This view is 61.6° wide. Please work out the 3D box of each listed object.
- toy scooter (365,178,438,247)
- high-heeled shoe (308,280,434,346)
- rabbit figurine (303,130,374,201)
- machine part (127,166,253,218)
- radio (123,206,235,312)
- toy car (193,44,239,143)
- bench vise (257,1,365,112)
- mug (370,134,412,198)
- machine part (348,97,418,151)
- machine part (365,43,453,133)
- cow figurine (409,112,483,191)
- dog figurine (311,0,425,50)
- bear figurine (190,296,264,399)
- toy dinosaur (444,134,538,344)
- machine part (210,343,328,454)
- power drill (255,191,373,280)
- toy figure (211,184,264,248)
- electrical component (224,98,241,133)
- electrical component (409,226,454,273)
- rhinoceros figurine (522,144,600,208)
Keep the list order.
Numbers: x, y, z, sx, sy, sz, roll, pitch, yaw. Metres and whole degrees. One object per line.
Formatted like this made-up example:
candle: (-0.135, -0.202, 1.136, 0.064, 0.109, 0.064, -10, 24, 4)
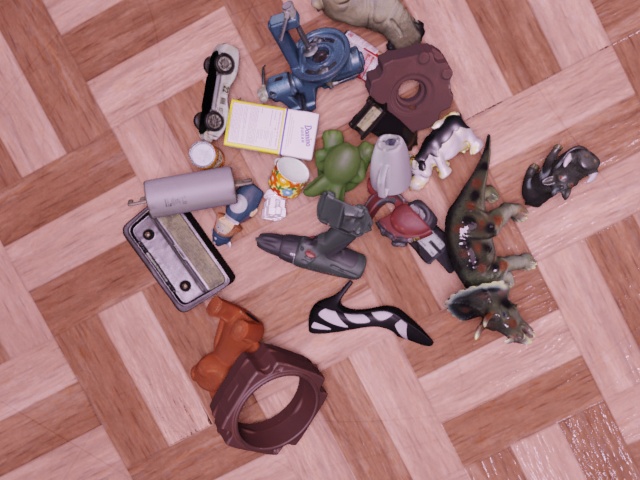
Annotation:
toy scooter: (0.137, -0.048, 1.083, 0.135, 0.075, 0.184, -43, 61, 2)
high-heeled shoe: (0.101, 0.191, 1.119, 0.249, 0.086, 0.145, 34, 99, 3)
rabbit figurine: (0.031, -0.142, 1.050, 0.121, 0.170, 0.159, 31, 94, 0)
machine part: (-0.251, -0.093, 1.048, 0.243, 0.079, 0.079, -11, 94, -11)
radio: (-0.294, 0.028, 1.119, 0.131, 0.073, 0.229, -35, 90, 2)
toy car: (-0.210, -0.296, 1.094, 0.056, 0.074, 0.201, 8, 95, -35)
bench vise: (-0.039, -0.340, 1.001, 0.224, 0.240, 0.129, -5, 67, 18)
mug: (0.129, -0.141, 1.028, 0.081, 0.107, 0.109, 16, 56, 22)
machine part: (0.129, -0.217, 1.052, 0.139, 0.039, 0.084, 26, 118, -22)
machine part: (0.175, -0.292, 1.052, 0.179, 0.056, 0.179, -3, 130, -4)
cow figurine: (0.232, -0.176, 1.082, 0.167, 0.068, 0.098, -38, 109, 11)
dog figurine: (0.095, -0.434, 1.054, 0.172, 0.121, 0.190, -29, 95, 6)
bear figurine: (-0.208, 0.230, 1.110, 0.120, 0.131, 0.196, 39, 90, 30)
toy dinosaur: (0.307, 0.005, 1.050, 0.192, 0.131, 0.404, -13, 85, -28)
machine part: (-0.100, 0.323, 1.081, 0.201, 0.087, 0.201, 29, 95, -37)
power drill: (-0.002, -0.003, 1.057, 0.232, 0.086, 0.207, 21, 139, -7)
toy figure: (-0.180, -0.052, 1.122, 0.064, 0.057, 0.154, 41, 97, 37)
electrical component: (-0.142, -0.246, 1.111, 0.102, 0.045, 0.078, 16, 93, 1)
electrical component: (0.238, 0.014, 1.115, 0.119, 0.048, 0.075, 43, 95, -2)
rhinoceros figurine: (0.457, -0.124, 1.034, 0.073, 0.190, 0.112, 39, 67, -1)
